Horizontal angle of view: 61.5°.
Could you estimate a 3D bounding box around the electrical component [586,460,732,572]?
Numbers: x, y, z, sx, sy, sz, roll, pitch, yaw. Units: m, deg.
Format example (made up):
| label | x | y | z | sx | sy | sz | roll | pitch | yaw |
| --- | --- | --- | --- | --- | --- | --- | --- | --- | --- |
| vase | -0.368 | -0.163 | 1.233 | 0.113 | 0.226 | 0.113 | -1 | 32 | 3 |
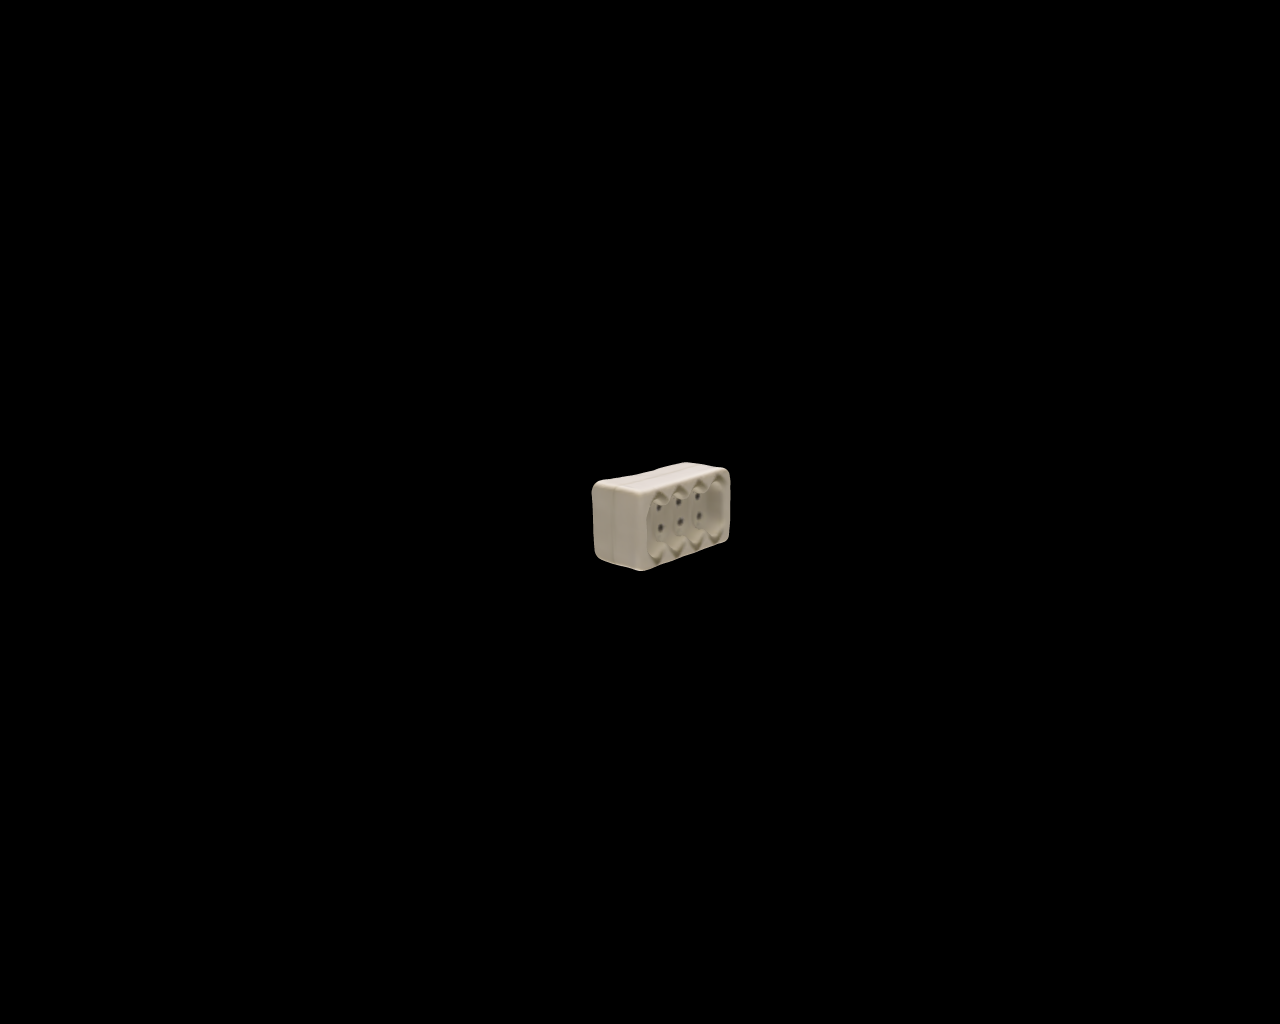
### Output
| label | x | y | z | sx | sy | sz | roll | pitch | yaw |
| --- | --- | --- | --- | --- | --- | --- | --- | --- | --- |
| electrical component | 0.001 | -0.003 | 0.650 | 0.076 | 0.047 | 0.083 | 14 | 20 | 42 |
